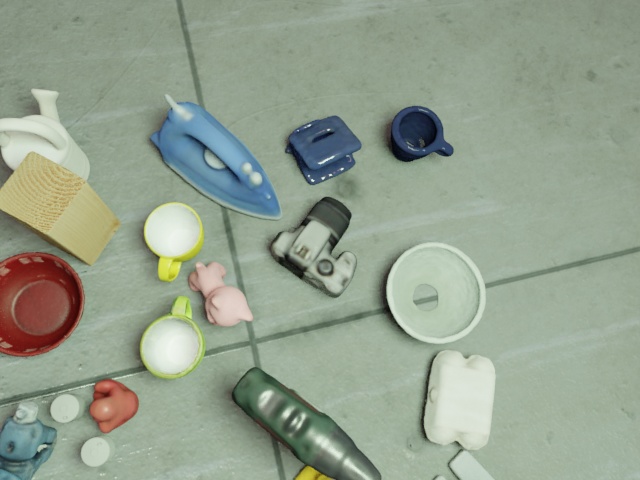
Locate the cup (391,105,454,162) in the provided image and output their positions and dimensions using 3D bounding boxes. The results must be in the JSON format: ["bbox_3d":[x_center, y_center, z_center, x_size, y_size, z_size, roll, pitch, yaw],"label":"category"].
[{"bbox_3d":[0.174,-0.171,1.014,0.117,0.095,0.092,30,75,2],"label":"cup"}]

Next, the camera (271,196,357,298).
[{"bbox_3d":[0.009,0.003,0.949,0.143,0.100,0.137,34,75,3],"label":"camera"}]

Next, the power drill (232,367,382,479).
[{"bbox_3d":[-0.023,0.271,0.824,0.229,0.208,0.076,36,75,3],"label":"power drill"}]

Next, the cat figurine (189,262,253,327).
[{"bbox_3d":[-0.159,0.088,0.900,0.067,0.117,0.128,-33,82,-13],"label":"cat figurine"}]

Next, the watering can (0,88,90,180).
[{"bbox_3d":[-0.437,-0.149,0.888,0.101,0.194,0.173,-17,78,-10],"label":"watering can"}]

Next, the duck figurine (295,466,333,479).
[{"bbox_3d":[0.005,0.378,0.863,0.105,0.086,0.077,-24,80,-11],"label":"duck figurine"}]

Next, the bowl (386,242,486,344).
[{"bbox_3d":[0.186,0.093,0.961,0.167,0.074,0.167,2,76,-6],"label":"bowl"}]

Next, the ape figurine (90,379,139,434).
[{"bbox_3d":[-0.315,0.249,0.856,0.076,0.092,0.078,10,75,-4],"label":"ape figurine"}]

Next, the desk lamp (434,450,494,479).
[{"bbox_3d":[0.273,0.423,0.817,0.118,0.213,0.203,-42,84,-14],"label":"desk lamp"}]

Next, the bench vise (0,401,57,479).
[{"bbox_3d":[-0.444,0.323,0.757,0.121,0.219,0.207,-3,76,-7],"label":"bench vise"}]

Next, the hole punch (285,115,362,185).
[{"bbox_3d":[0.004,-0.164,0.995,0.109,0.091,0.101,-27,80,-12],"label":"hole punch"}]

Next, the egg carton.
[{"bbox_3d":[0.225,0.258,0.927,0.107,0.069,0.150,11,75,-4],"label":"egg carton"}]

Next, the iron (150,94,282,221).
[{"bbox_3d":[-0.159,-0.136,0.943,0.258,0.141,0.119,39,75,4],"label":"iron"}]
